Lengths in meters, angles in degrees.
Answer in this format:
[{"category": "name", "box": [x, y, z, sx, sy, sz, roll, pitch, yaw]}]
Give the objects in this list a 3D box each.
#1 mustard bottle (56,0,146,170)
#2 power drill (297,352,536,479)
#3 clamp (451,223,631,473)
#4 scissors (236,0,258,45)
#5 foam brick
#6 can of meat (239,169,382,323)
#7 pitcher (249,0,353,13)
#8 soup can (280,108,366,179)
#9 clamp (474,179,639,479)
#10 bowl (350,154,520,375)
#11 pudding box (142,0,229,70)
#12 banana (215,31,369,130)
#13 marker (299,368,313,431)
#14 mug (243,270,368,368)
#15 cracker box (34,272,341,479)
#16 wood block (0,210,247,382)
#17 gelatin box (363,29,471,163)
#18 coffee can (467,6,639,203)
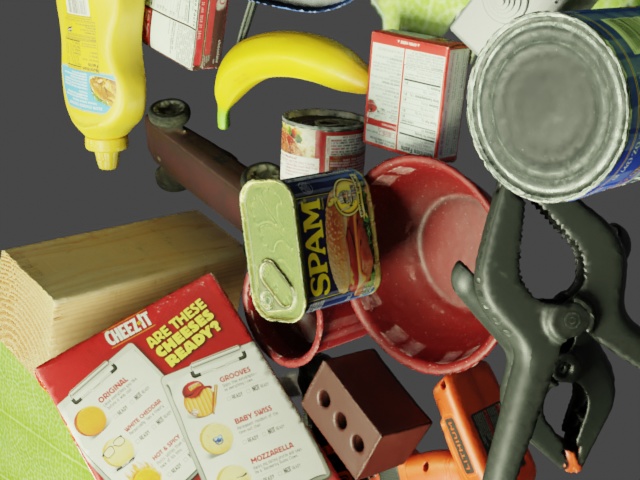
[{"category": "mustard bottle", "box": [-0.201, -0.159, 0.987, 0.096, 0.058, 0.192, 17, 115, 37]}, {"category": "power drill", "box": [0.068, 0.156, 0.844, 0.188, 0.057, 0.184, -33, 80, 49]}, {"category": "clamp", "box": [0.145, 0.075, 0.707, 0.039, 0.120, 0.171, -108, 15, -75]}, {"category": "scissors", "box": [-0.037, -0.233, 0.869, 0.016, 0.096, 0.202, 30, 158, 2]}, {"category": "foam brick", "box": [0.033, 0.129, 0.793, 0.078, 0.051, 0.053, 50, 131, 32]}, {"category": "can of meat", "box": [-0.005, 0.001, 0.775, 0.058, 0.083, 0.102, 0, 100, 46]}, {"category": "pitcher", "box": [0.010, -0.234, 0.698, 0.243, 0.149, 0.145, 21, 79, 12]}, {"category": "soup can", "box": [0.002, -0.048, 0.850, 0.069, 0.068, 0.102, 20, 115, 42]}, {"category": "clamp", "box": [0.162, 0.050, 0.658, 0.036, 0.164, 0.210, -131, 29, -87]}, {"category": "bowl", "box": [0.090, 0.014, 0.782, 0.162, 0.055, 0.162, 15, 111, 44]}, {"category": "pudding box", "box": [-0.131, -0.215, 0.969, 0.114, 0.039, 0.090, 32, 123, 35]}, {"category": "banana", "box": [-0.031, -0.141, 0.888, 0.198, 0.037, 0.069, -5, 118, 49]}, {"category": "marker", "box": [-0.008, 0.127, 0.944, 0.020, 0.020, 0.121, 3, 103, 46]}, {"category": "mug", "box": [-0.008, 0.056, 0.878, 0.093, 0.081, 0.117, 54, 133, 22]}, {"category": "cracker box", "box": [-0.103, 0.160, 0.857, 0.214, 0.164, 0.072, 56, 161, 15]}, {"category": "wood block", "box": [-0.176, 0.047, 0.962, 0.090, 0.205, 0.091, 35, 124, 36]}, {"category": "gelatin box", "box": [0.071, -0.106, 0.790, 0.073, 0.030, 0.089, 21, 116, 41]}, {"category": "coffee can", "box": [0.167, -0.082, 0.611, 0.103, 0.140, 0.103, 15, 111, 44]}]
